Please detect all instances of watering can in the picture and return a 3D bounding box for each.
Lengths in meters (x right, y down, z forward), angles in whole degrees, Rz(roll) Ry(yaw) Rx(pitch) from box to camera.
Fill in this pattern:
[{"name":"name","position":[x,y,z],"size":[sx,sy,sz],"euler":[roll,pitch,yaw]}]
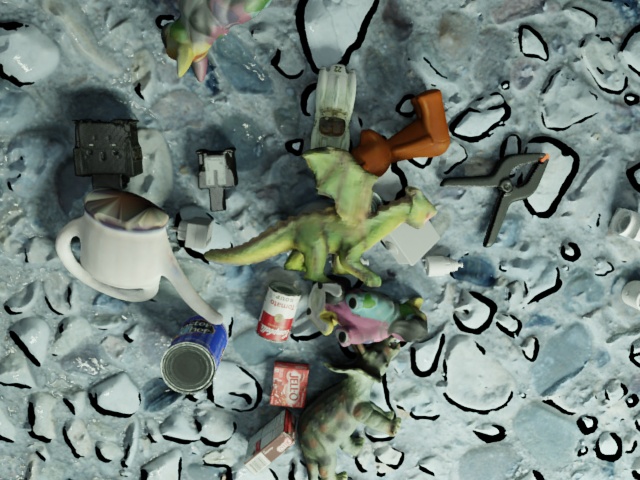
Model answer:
[{"name":"watering can","position":[-0.330,0.031,0.966],"size":[0.348,0.106,0.220],"euler":[18,119,1]}]

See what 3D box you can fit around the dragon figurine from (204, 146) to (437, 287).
[{"name":"dragon figurine","position":[0.003,-0.046,0.911],"size":[0.410,0.123,0.241],"euler":[7,100,-1]}]
